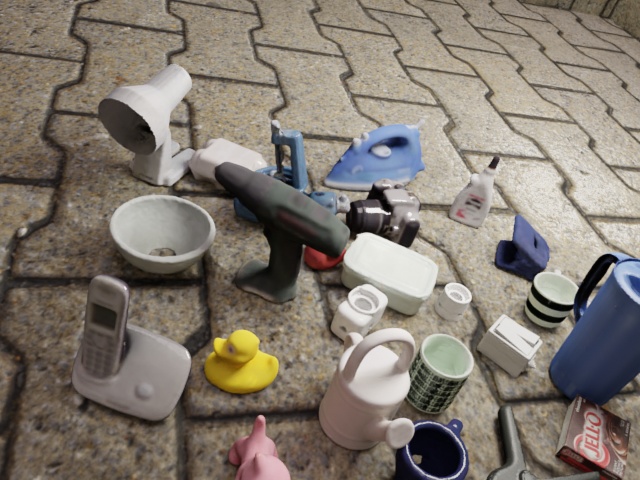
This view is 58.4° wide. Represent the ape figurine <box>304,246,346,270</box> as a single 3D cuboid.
[{"bbox_3d":[0.010,0.004,1.037,0.076,0.092,0.077,-22,53,-38],"label":"ape figurine"}]

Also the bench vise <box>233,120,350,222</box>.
[{"bbox_3d":[-0.044,-0.114,1.054,0.208,0.220,0.121,3,42,-18],"label":"bench vise"}]

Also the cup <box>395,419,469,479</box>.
[{"bbox_3d":[0.141,0.291,0.750,0.091,0.095,0.118,36,43,22],"label":"cup"}]

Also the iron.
[{"bbox_3d":[0.128,-0.196,1.275,0.259,0.141,0.118,-16,50,-34],"label":"iron"}]

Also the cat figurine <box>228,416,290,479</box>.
[{"bbox_3d":[-0.071,0.271,0.675,0.067,0.118,0.127,6,41,-13],"label":"cat figurine"}]

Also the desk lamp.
[{"bbox_3d":[-0.308,-0.211,1.073,0.118,0.213,0.203,25,40,9],"label":"desk lamp"}]

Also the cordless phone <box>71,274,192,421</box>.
[{"bbox_3d":[-0.234,0.133,0.722,0.147,0.185,0.094,18,39,1],"label":"cordless phone"}]

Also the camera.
[{"bbox_3d":[0.122,-0.065,1.152,0.137,0.101,0.143,0,42,-20],"label":"camera"}]

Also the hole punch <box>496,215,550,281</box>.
[{"bbox_3d":[0.428,0.014,1.182,0.101,0.091,0.109,22,39,6],"label":"hole punch"}]

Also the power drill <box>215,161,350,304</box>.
[{"bbox_3d":[-0.075,-0.003,0.922,0.229,0.208,0.076,20,39,3],"label":"power drill"}]

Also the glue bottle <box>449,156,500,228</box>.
[{"bbox_3d":[0.342,-0.108,1.227,0.078,0.173,0.037,19,39,2],"label":"glue bottle"}]

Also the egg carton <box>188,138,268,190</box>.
[{"bbox_3d":[-0.184,-0.146,1.157,0.150,0.069,0.107,22,40,6],"label":"egg carton"}]

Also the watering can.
[{"bbox_3d":[0.073,0.192,0.760,0.101,0.194,0.172,-20,52,-37],"label":"watering can"}]

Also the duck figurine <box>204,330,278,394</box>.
[{"bbox_3d":[-0.107,0.165,0.811,0.104,0.086,0.077,10,40,-9],"label":"duck figurine"}]

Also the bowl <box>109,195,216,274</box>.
[{"bbox_3d":[-0.261,0.003,0.951,0.167,0.075,0.167,11,40,-9],"label":"bowl"}]
